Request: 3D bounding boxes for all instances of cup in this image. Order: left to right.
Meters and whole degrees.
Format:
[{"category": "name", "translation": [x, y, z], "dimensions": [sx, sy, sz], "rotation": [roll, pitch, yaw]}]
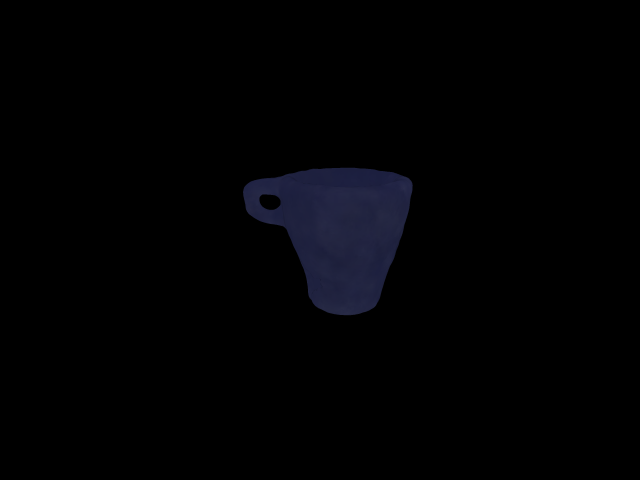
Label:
[{"category": "cup", "translation": [0.004, 0.001, 0.400], "dimensions": [0.117, 0.095, 0.092], "rotation": [3, 15, 10]}]
